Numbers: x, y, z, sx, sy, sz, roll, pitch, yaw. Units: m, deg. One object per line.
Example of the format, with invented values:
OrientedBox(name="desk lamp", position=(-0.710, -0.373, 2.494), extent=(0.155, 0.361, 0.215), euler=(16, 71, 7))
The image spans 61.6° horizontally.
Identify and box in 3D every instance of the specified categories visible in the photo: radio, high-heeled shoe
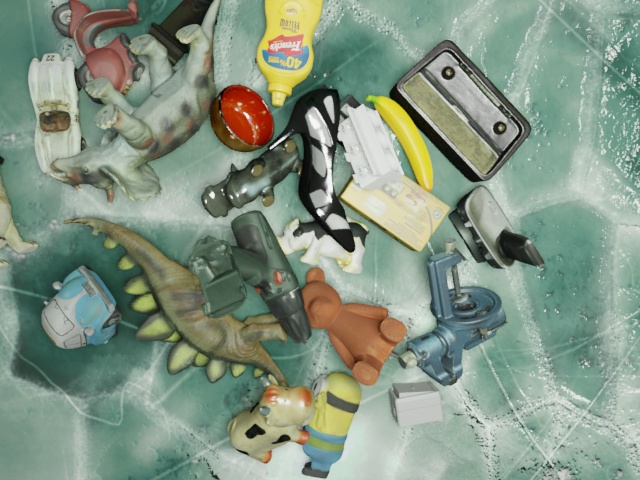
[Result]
OrientedBox(name="radio", position=(0.244, -0.221, 0.934), extent=(0.131, 0.073, 0.229), euler=(-45, 96, -1))
OrientedBox(name="high-heeled shoe", position=(0.026, -0.112, 0.859), extent=(0.145, 0.086, 0.248), euler=(-37, 105, -4))

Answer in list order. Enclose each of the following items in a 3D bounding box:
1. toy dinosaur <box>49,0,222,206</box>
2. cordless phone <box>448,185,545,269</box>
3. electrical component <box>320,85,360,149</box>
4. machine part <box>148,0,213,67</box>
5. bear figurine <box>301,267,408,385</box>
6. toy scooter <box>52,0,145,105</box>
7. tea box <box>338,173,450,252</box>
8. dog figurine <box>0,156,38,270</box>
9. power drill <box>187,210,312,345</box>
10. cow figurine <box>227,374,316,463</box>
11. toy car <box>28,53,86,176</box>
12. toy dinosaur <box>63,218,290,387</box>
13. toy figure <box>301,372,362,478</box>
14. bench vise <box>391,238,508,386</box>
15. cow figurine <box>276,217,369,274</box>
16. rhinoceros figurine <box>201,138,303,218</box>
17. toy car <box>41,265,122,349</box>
OrientedBox(name="toy dinosaur", position=(-0.248, -0.214, 0.870), extent=(0.131, 0.192, 0.405), euler=(35, 73, 29))
OrientedBox(name="cordless phone", position=(0.298, -0.016, 0.893), extent=(0.089, 0.184, 0.146), euler=(-33, 95, 2))
OrientedBox(name="electrical component", position=(0.036, -0.212, 0.931), extent=(0.119, 0.048, 0.075), euler=(39, 89, -5))
OrientedBox(name="machine part", position=(-0.234, -0.363, 0.908), extent=(0.084, 0.039, 0.139), euler=(42, 91, 0))
OrientedBox(name="bear figurine", position=(0.036, 0.134, 0.894), extent=(0.196, 0.132, 0.120), euler=(36, 89, 8))
OrientedBox(name="toy scooter", position=(-0.345, -0.321, 0.883), extent=(0.135, 0.075, 0.183), euler=(-24, 90, -1))
OrientedBox(name="tea box", position=(0.126, -0.064, 0.934), extent=(0.169, 0.068, 0.098), euler=(36, 90, -6))
OrientedBox(name="dog figurine", position=(-0.579, -0.043, 0.876), extent=(0.172, 0.121, 0.190), euler=(-27, 81, -6))
OrientedBox(name="power drill", position=(-0.095, 0.064, 0.811), extent=(0.086, 0.207, 0.232), euler=(-25, 81, 26))
OrientedBox(name="cow figurine", position=(-0.079, 0.288, 0.872), extent=(0.127, 0.085, 0.195), euler=(30, 129, -29))
OrientedBox(name="toy car", position=(-0.434, -0.207, 0.889), extent=(0.074, 0.056, 0.201), euler=(-4, 94, -4))
OrientedBox(name="toy dinosaur", position=(-0.213, 0.107, 0.898), extent=(0.198, 0.105, 0.471), euler=(-40, 96, -1))
OrientedBox(name="toy figure", position=(0.017, 0.320, 0.940), extent=(0.089, 0.082, 0.180), euler=(11, 87, -18))
OrientedBox(name="bench vise", position=(0.216, 0.117, 0.915), extent=(0.224, 0.129, 0.240), euler=(-17, 112, -11))
OrientedBox(name="cow figurine", position=(-0.003, -0.003, 0.927), extent=(0.167, 0.068, 0.098), euler=(13, 92, -5))
OrientedBox(name="rhinoceros figurine", position=(-0.111, -0.106, 0.896), extent=(0.190, 0.112, 0.073), euler=(-37, 125, -15))
OrientedBox(name="toy car", position=(-0.384, 0.120, 0.851), extent=(0.103, 0.161, 0.109), euler=(-30, 75, -35))
